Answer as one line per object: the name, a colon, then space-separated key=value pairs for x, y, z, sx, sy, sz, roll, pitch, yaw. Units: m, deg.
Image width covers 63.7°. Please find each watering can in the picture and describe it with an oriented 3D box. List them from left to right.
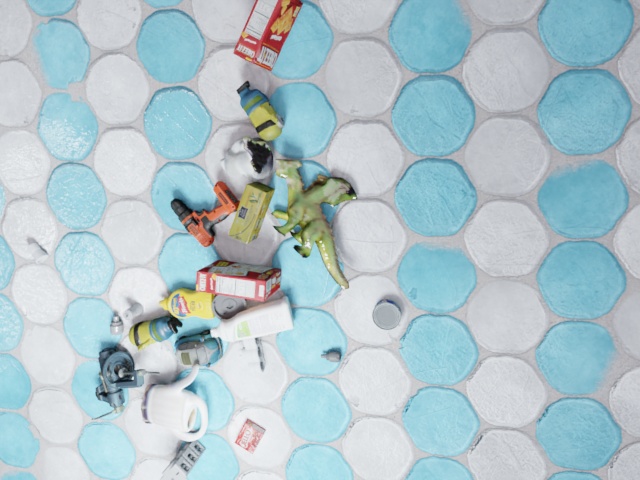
watering can: x=-0.471 y=0.517 z=1.673 sx=0.224 sy=0.106 sz=0.341 roll=9 pitch=117 yaw=10

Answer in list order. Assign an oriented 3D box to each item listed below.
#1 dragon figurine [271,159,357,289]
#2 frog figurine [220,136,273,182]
dragon figurine: x=0.005 y=-0.076 z=1.501 sx=0.411 sy=0.122 sz=0.242 roll=43 pitch=97 yaw=2
frog figurine: x=-0.217 y=-0.233 z=1.535 sx=0.158 sy=0.125 sz=0.136 roll=-22 pitch=106 yaw=51
